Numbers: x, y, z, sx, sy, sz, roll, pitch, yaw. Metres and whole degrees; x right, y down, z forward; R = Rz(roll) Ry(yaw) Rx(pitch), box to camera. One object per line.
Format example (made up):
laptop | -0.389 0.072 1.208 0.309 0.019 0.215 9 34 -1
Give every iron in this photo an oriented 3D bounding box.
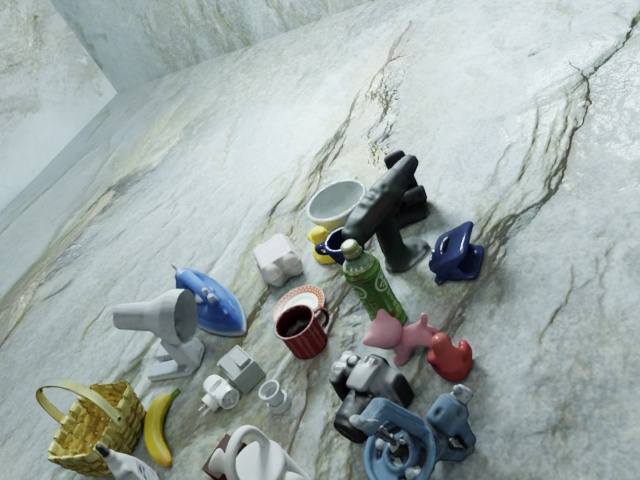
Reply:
iron | -0.274 0.137 1.383 0.119 0.142 0.257 -44 37 -19

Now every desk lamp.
desk lamp | -0.347 0.210 1.281 0.202 0.214 0.118 -15 38 21

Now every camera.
camera | 0.067 0.271 1.000 0.142 0.101 0.137 9 51 43

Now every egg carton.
egg carton | -0.106 0.049 1.434 0.107 0.070 0.150 -33 35 -3

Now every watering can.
watering can | -0.100 0.373 0.913 0.172 0.195 0.101 -19 36 16

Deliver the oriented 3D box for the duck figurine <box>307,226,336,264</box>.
duck figurine | 0.013 0.005 1.386 0.104 0.086 0.078 8 50 42

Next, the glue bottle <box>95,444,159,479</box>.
glue bottle | -0.355 0.424 1.055 0.037 0.174 0.078 -38 35 -10

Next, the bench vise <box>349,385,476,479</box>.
bench vise | 0.128 0.275 0.844 0.121 0.220 0.208 9 51 43

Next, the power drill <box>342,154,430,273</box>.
power drill | 0.156 -0.041 1.230 0.230 0.209 0.075 -43 36 -17

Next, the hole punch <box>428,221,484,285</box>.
hole punch | 0.271 0.025 1.166 0.100 0.091 0.109 -5 42 32

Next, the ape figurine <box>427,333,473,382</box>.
ape figurine | 0.219 0.195 0.990 0.077 0.092 0.076 -14 38 23

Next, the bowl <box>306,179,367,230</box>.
bowl | 0.053 -0.078 1.470 0.167 0.075 0.167 -20 36 15

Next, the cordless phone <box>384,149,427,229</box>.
cordless phone | 0.165 -0.121 1.343 0.147 0.185 0.094 -26 35 6

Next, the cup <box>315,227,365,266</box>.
cup | 0.055 0.033 1.312 0.117 0.095 0.091 -15 37 21

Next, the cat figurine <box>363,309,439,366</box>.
cat figurine | 0.146 0.170 1.053 0.127 0.118 0.067 -21 36 14
